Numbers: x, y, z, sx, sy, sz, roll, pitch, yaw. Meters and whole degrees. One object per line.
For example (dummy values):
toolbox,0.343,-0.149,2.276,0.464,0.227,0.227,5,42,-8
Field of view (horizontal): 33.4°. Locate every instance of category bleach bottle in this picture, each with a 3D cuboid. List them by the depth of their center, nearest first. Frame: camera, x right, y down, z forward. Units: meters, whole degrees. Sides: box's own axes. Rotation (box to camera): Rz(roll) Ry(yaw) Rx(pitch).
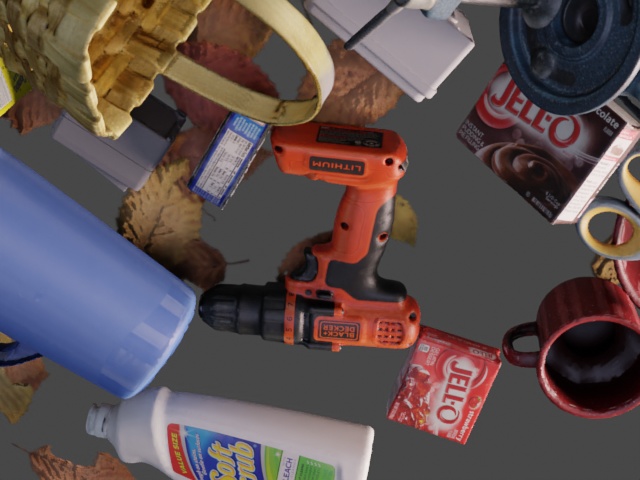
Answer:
bleach bottle,-0.083,0.190,0.948,0.251,0.068,0.103,11,115,4

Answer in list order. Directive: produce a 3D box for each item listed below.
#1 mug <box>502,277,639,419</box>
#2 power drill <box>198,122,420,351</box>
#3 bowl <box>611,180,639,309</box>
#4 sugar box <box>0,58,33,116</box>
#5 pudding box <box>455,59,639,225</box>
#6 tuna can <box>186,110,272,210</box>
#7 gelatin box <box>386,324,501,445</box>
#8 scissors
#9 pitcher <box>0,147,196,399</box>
mug,0.205,0.082,0.853,0.117,0.081,0.093,-6,114,9
power drill,-0.006,0.001,0.855,0.184,0.057,0.188,4,118,1
bowl,0.301,-0.009,0.814,0.162,0.055,0.162,3,115,6
sugar box,-0.319,-0.109,0.820,0.176,0.093,0.048,-10,113,12
pudding box,0.165,-0.079,0.774,0.114,0.039,0.090,47,119,30
tuna can,-0.067,-0.068,0.813,0.033,0.086,0.086,31,114,-7
gelatin box,0.105,0.123,0.912,0.073,0.030,0.089,19,116,-2
scissors,0.266,0.020,0.791,0.096,0.016,0.201,-31,106,20
pitcher,-0.231,0.030,0.857,0.242,0.145,0.149,35,149,-13
